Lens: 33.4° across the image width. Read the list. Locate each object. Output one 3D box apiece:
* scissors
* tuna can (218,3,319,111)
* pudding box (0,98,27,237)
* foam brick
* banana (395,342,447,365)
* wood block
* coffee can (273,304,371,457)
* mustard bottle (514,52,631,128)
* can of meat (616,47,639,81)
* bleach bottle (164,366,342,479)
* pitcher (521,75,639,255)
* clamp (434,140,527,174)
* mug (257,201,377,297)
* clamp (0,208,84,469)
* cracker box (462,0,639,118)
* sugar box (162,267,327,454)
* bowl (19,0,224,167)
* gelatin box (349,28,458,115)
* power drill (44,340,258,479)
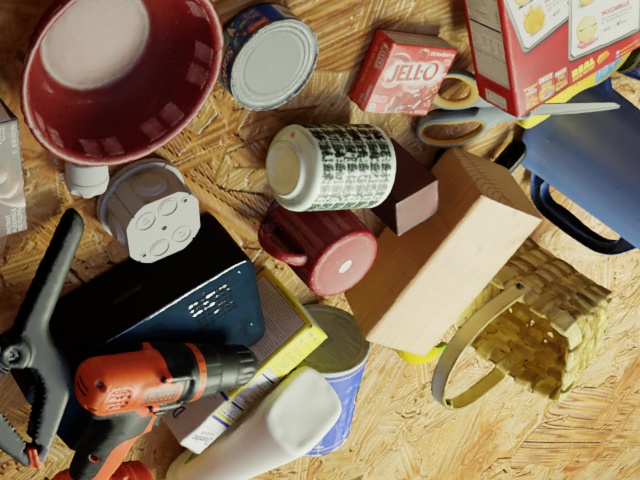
[{"bbox_3d":[0.189,-0.143,1.054,0.202,0.016,0.096,-14,128,11],"label":"scissors"},{"bbox_3d":[-0.045,-0.152,0.883,0.086,0.034,0.086,-25,141,-23],"label":"tuna can"},{"bbox_3d":[-0.266,-0.044,0.781,0.089,0.039,0.113,-20,139,-28],"label":"pudding box"},{"bbox_3d":[0.074,-0.053,1.061,0.051,0.078,0.053,-31,145,-17],"label":"foam brick"},{"bbox_3d":[0.114,0.102,1.296,0.069,0.037,0.197,-51,149,-20],"label":"banana"},{"bbox_3d":[0.124,0.015,1.131,0.090,0.091,0.206,18,122,-33],"label":"wood block"},{"bbox_3d":[-0.006,0.156,1.176,0.102,0.103,0.140,-19,138,-30],"label":"coffee can"},{"bbox_3d":[0.271,-0.201,1.111,0.191,0.058,0.096,-32,131,-15],"label":"mustard bottle"},{"bbox_3d":[0.369,-0.224,1.183,0.083,0.057,0.102,7,122,-45],"label":"can of meat"},{"bbox_3d":[-0.088,0.221,1.136,0.251,0.068,0.102,-36,-176,44],"label":"bleach bottle"},{"bbox_3d":[0.341,-0.057,1.168,0.145,0.243,0.149,-42,151,-4],"label":"pitcher"},{"bbox_3d":[0.152,-0.039,1.185,0.120,0.039,0.172,3,123,-31],"label":"clamp"},{"bbox_3d":[-0.007,0.001,1.035,0.117,0.082,0.093,-2,128,-43],"label":"mug"},{"bbox_3d":[-0.245,0.082,0.862,0.164,0.036,0.210,-23,109,-25],"label":"clamp"},{"bbox_3d":[0.208,-0.243,0.966,0.164,0.072,0.213,-31,129,-18],"label":"cracker box"},{"bbox_3d":[-0.088,0.121,1.072,0.176,0.093,0.048,-43,144,1],"label":"sugar box"},{"bbox_3d":[-0.152,-0.135,0.781,0.161,0.055,0.162,-25,141,-23],"label":"bowl"},{"bbox_3d":[0.078,-0.155,1.000,0.089,0.030,0.073,-3,129,-42],"label":"gelatin box"},{"bbox_3d":[-0.157,0.170,0.969,0.184,0.057,0.188,0,127,-42],"label":"power drill"}]
